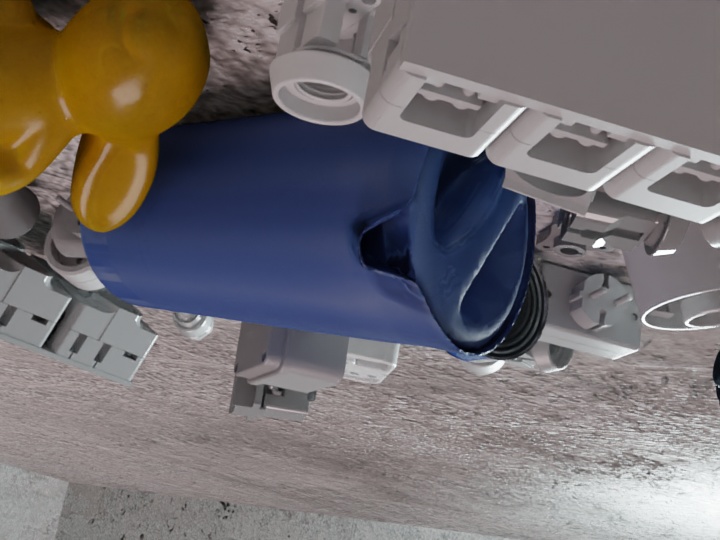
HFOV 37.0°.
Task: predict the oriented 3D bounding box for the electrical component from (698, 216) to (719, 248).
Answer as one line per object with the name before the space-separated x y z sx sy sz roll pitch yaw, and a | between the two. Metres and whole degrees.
electrical component | 0.205 -0.043 0.538 0.077 0.043 0.079 -7 155 43

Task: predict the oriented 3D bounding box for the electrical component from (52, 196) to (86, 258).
electrical component | -0.187 -0.036 0.771 0.077 0.044 0.079 3 161 22

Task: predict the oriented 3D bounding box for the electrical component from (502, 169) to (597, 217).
electrical component | 0.097 -0.066 0.492 0.042 0.063 0.081 23 164 12

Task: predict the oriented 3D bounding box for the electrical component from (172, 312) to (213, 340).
electrical component | -0.160 0.042 1.010 0.035 0.035 0.061 7 159 10

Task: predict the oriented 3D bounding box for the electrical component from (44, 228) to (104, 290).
electrical component | -0.170 -0.004 0.847 0.138 0.052 0.073 7 162 13

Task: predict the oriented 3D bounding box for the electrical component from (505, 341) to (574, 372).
electrical component | 0.141 0.058 0.876 0.055 0.048 0.066 4 162 43

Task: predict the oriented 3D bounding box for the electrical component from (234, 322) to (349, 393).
electrical component | -0.046 0.026 0.774 0.057 0.113 0.078 15 162 -22

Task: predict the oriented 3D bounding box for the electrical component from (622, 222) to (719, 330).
electrical component | 0.215 0.000 0.668 0.099 0.064 0.099 -4 161 -1

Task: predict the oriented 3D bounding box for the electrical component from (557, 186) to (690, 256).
electrical component | 0.141 -0.039 0.564 0.057 0.058 0.078 13 162 2

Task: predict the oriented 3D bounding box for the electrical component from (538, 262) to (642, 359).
electrical component | 0.164 0.025 0.760 0.083 0.047 0.076 15 161 -12

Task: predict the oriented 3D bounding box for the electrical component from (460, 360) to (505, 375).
electrical component | 0.103 0.062 0.912 0.043 0.043 0.062 6 160 12

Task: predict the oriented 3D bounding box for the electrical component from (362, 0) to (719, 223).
electrical component | 0.084 -0.083 0.410 0.150 0.089 0.062 14 161 -12

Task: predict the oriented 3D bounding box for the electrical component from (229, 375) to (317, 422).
electrical component | -0.063 0.056 0.859 0.063 0.121 0.078 10 162 -7

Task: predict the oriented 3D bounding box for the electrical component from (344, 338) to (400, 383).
electrical component | 0.003 0.057 0.924 0.054 0.059 0.095 12 162 -6

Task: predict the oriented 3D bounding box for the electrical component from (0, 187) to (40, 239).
electrical component | -0.257 -0.055 0.762 0.044 0.044 0.065 9 157 4

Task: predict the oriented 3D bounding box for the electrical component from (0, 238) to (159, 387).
electrical component | -0.269 0.022 0.897 0.105 0.060 0.186 33 -179 43

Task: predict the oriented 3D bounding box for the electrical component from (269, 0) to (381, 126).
electrical component | -0.013 -0.098 0.474 0.048 0.055 0.066 20 159 -28
